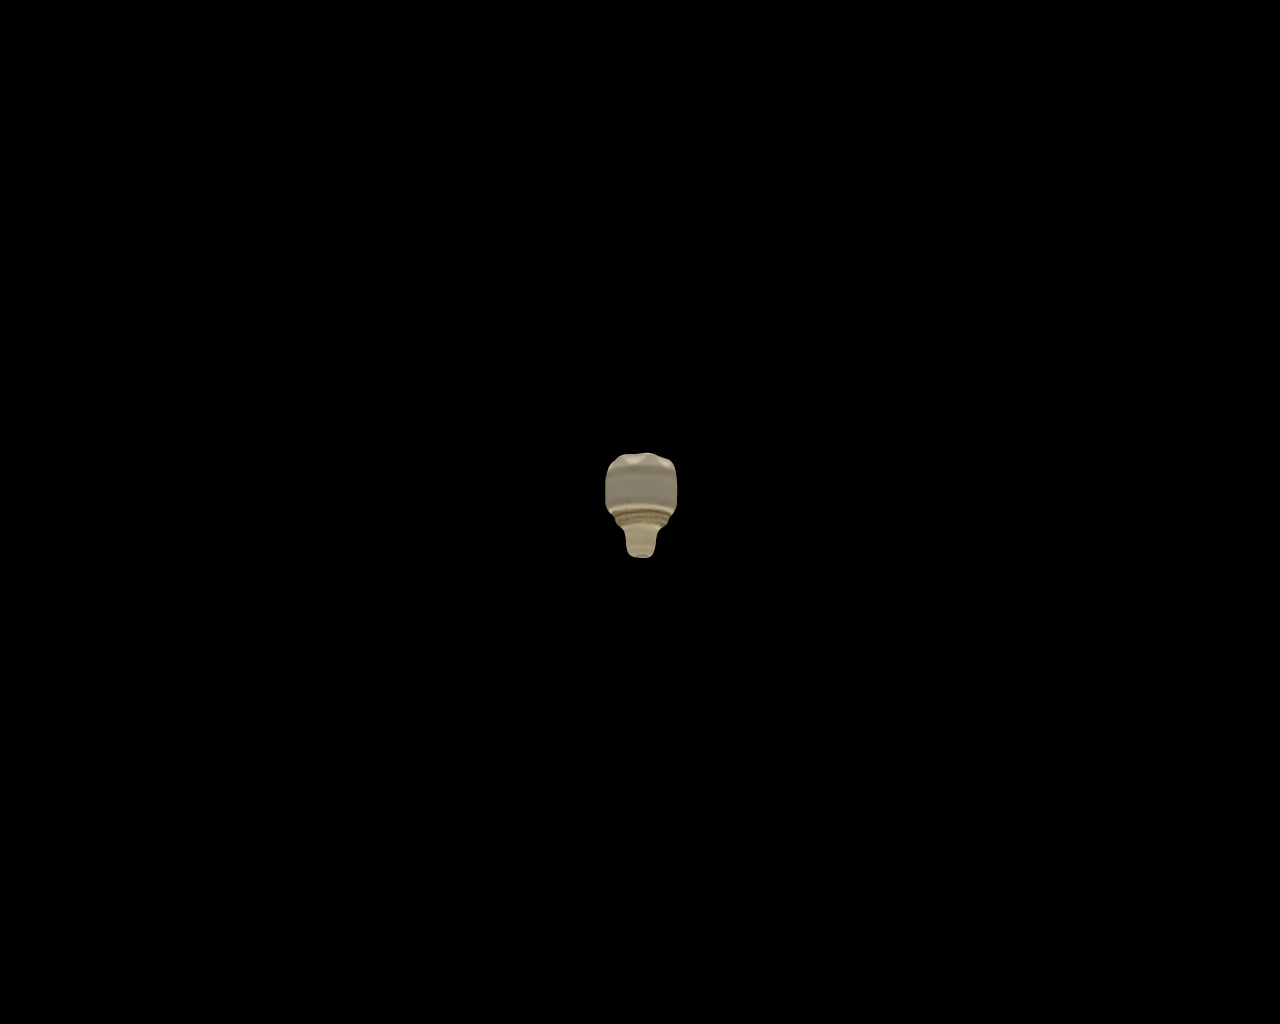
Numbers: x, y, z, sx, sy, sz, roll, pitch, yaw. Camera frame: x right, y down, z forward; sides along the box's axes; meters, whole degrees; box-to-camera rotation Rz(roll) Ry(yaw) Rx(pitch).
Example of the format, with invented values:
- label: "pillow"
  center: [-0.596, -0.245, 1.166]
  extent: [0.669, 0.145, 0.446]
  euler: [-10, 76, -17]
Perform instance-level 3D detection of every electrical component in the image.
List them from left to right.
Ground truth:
- label: "electrical component"
  center: [0.001, -0.003, 0.650]
  extent: [0.043, 0.062, 0.043]
  euler: [0, -14, 0]
